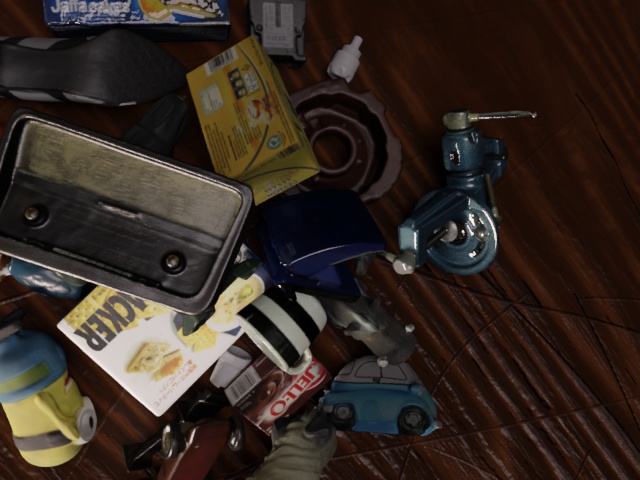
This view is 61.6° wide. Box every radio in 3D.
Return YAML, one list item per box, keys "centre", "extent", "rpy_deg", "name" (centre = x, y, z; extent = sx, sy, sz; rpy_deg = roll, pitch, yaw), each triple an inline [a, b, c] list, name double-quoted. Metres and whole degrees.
- centre: [-0.186, -0.020, 0.503]
  extent: [0.230, 0.073, 0.131]
  rpy_deg: [19, 82, -1]
  name: "radio"

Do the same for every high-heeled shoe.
- centre: [-0.289, -0.191, 0.622]
  extent: [0.248, 0.145, 0.086]
  rpy_deg: [-1, 91, -41]
  name: "high-heeled shoe"

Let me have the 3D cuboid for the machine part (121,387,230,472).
- centre: [-0.174, 0.228, 0.655]
  extent: [0.139, 0.084, 0.039]
  rpy_deg: [-36, 70, -1]
  name: "machine part"

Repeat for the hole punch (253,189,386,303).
- centre: [-0.001, -0.002, 0.585]
  extent: [0.116, 0.142, 0.092]
  rpy_deg: [10, 126, -29]
  name: "hole punch"

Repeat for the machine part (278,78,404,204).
- centre: [0.013, -0.111, 0.676]
  extent: [0.179, 0.056, 0.179]
  rpy_deg: [1, 86, -9]
  name: "machine part"

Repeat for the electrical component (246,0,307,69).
- centre: [-0.054, -0.276, 0.665]
  extent: [0.075, 0.048, 0.119]
  rpy_deg: [2, 95, -13]
  name: "electrical component"

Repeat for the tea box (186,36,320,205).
- centre: [-0.077, -0.133, 0.602]
  extent: [0.098, 0.068, 0.170]
  rpy_deg: [-26, 63, 11]
  name: "tea box"

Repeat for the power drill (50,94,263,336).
- centre: [-0.161, -0.017, 0.574]
  extent: [0.207, 0.086, 0.232]
  rpy_deg: [42, 82, -5]
  name: "power drill"

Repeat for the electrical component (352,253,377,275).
- centre: [0.041, 0.002, 0.689]
  extent: [0.063, 0.021, 0.094]
  rpy_deg: [21, 45, -13]
  name: "electrical component"

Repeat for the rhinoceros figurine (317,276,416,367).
- centre: [0.040, 0.080, 0.676]
  extent: [0.190, 0.112, 0.073]
  rpy_deg: [42, 82, -4]
  name: "rhinoceros figurine"

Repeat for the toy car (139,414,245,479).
- centre: [-0.154, 0.257, 0.627]
  extent: [0.089, 0.053, 0.202]
  rpy_deg: [6, 131, -28]
  name: "toy car"

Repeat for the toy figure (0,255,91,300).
- centre: [-0.342, 0.027, 0.612]
  extent: [0.154, 0.058, 0.064]
  rpy_deg: [20, 92, -12]
  name: "toy figure"

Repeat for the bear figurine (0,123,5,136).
- centre: [-0.374, -0.089, 0.567]
  extent: [0.196, 0.120, 0.132]
  rpy_deg: [20, 93, -11]
  name: "bear figurine"

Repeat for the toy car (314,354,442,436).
- centre: [0.075, 0.202, 0.705]
  extent: [0.162, 0.109, 0.103]
  rpy_deg: [7, 69, -2]
  name: "toy car"

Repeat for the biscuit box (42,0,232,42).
- centre: [-0.208, -0.267, 0.621]
  extent: [0.203, 0.063, 0.059]
  rpy_deg: [-6, 94, -13]
  name: "biscuit box"

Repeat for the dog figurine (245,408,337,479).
- centre: [-0.039, 0.308, 0.612]
  extent: [0.190, 0.121, 0.172]
  rpy_deg: [-34, 133, -39]
  name: "dog figurine"

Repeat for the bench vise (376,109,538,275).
- centre: [0.161, -0.040, 0.664]
  extent: [0.240, 0.129, 0.223]
  rpy_deg: [-33, 131, -41]
  name: "bench vise"

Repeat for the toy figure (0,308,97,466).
- centre: [-0.326, 0.171, 0.614]
  extent: [0.089, 0.082, 0.180]
  rpy_deg: [-22, 106, 8]
  name: "toy figure"
